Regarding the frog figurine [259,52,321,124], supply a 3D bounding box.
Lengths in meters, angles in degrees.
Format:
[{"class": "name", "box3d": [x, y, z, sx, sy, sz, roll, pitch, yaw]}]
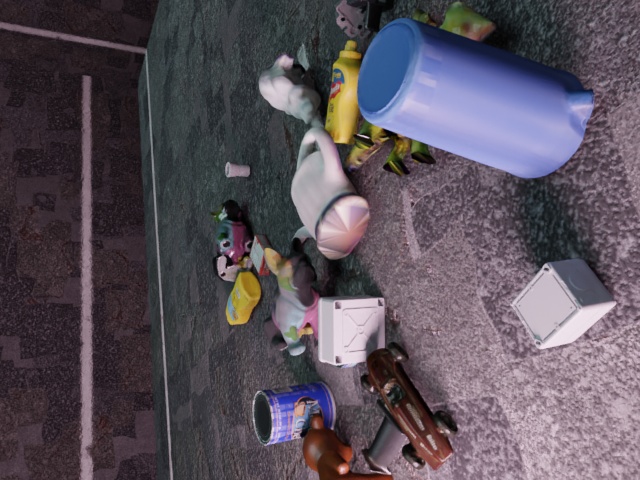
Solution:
[{"class": "frog figurine", "box3d": [-0.064, -0.316, 1.143, 0.135, 0.123, 0.161, 72, 180, -74]}]

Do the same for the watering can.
[{"class": "watering can", "box3d": [0.003, -0.051, 1.020, 0.339, 0.104, 0.229, 98, 152, -44]}]

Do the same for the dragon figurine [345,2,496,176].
[{"class": "dragon figurine", "box3d": [0.133, -0.240, 0.817, 0.409, 0.122, 0.244, 177, 112, -73]}]
